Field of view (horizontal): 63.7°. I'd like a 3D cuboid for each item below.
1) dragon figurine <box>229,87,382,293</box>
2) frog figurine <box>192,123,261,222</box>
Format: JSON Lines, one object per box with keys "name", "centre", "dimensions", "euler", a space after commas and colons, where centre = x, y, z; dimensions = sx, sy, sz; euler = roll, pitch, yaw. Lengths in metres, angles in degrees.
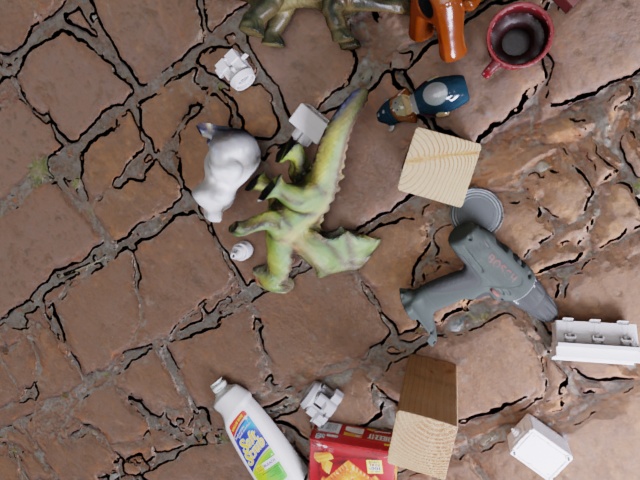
{"name": "dragon figurine", "centre": [0.003, -0.045, 0.898], "dimensions": [0.405, 0.240, 0.125], "euler": [-40, 24, 22]}
{"name": "frog figurine", "centre": [-0.162, -0.113, 0.903], "dimensions": [0.123, 0.161, 0.136], "euler": [-1, -8, -16]}
